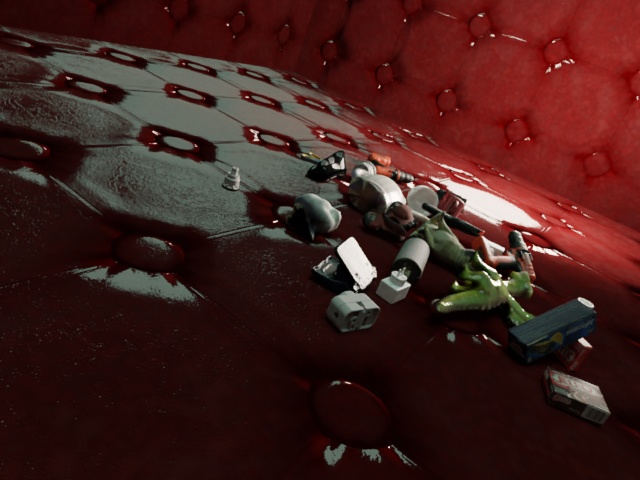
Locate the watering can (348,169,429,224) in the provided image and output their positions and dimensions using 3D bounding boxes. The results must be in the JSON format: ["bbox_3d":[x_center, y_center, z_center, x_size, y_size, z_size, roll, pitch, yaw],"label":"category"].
[{"bbox_3d":[0.227,-0.127,1.698,0.351,0.102,0.226,40,29,18],"label":"watering can"}]

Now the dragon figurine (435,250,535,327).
[{"bbox_3d":[0.438,0.156,1.268,0.244,0.119,0.416,36,35,15],"label":"dragon figurine"}]

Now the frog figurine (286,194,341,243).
[{"bbox_3d":[0.004,-0.069,1.363,0.161,0.121,0.138,-18,23,-40],"label":"frog figurine"}]
